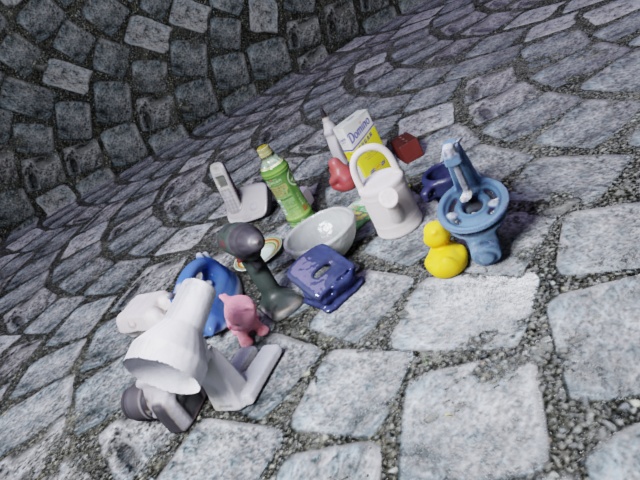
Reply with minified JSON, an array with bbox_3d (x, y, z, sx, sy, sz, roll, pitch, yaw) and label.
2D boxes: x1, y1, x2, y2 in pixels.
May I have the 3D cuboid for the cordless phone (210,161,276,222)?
[{"bbox_3d":[-0.220,-0.140,1.584,0.147,0.185,0.094,-14,29,29],"label":"cordless phone"}]

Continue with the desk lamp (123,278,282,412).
[{"bbox_3d":[-0.188,0.182,0.925,0.117,0.214,0.203,-11,31,33],"label":"desk lamp"}]

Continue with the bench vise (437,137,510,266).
[{"bbox_3d":[0.242,-0.088,0.980,0.121,0.220,0.207,-26,26,6],"label":"bench vise"}]

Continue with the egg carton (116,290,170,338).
[{"bbox_3d":[-0.396,0.173,1.319,0.150,0.069,0.107,-12,30,31],"label":"egg carton"}]

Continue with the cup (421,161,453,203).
[{"bbox_3d":[0.249,-0.091,1.125,0.118,0.095,0.091,-42,29,-26],"label":"cup"}]

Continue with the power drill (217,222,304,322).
[{"bbox_3d":[-0.118,0.051,1.102,0.076,0.209,0.228,-37,27,-17],"label":"power drill"}]

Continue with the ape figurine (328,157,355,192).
[{"bbox_3d":[0.053,-0.174,1.480,0.078,0.092,0.076,-34,26,-10],"label":"ape figurine"}]

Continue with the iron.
[{"bbox_3d":[-0.248,0.101,1.218,0.118,0.142,0.258,-20,27,18],"label":"iron"}]

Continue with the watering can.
[{"bbox_3d":[0.131,-0.104,1.153,0.101,0.194,0.172,-35,26,-13],"label":"watering can"}]

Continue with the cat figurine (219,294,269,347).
[{"bbox_3d":[-0.153,0.138,1.083,0.067,0.118,0.127,-36,26,-14],"label":"cat figurine"}]

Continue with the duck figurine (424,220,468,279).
[{"bbox_3d":[0.209,0.009,0.991,0.077,0.086,0.104,-22,26,14],"label":"duck figurine"}]

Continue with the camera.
[{"bbox_3d":[-0.277,0.258,1.006,0.136,0.101,0.143,-16,28,25],"label":"camera"}]

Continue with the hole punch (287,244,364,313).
[{"bbox_3d":[0.010,0.068,1.077,0.109,0.091,0.100,-40,28,-23],"label":"hole punch"}]

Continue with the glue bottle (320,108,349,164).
[{"bbox_3d":[0.039,-0.297,1.626,0.037,0.173,0.078,-14,29,28],"label":"glue bottle"}]

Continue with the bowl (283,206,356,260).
[{"bbox_3d":[0.011,0.004,1.213,0.167,0.075,0.167,-23,26,12],"label":"bowl"}]
